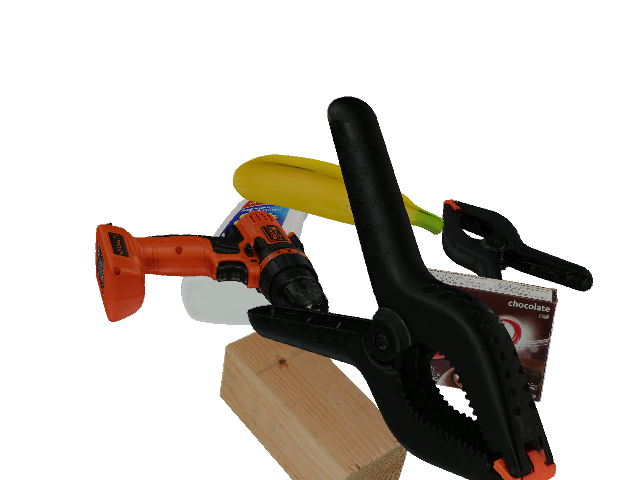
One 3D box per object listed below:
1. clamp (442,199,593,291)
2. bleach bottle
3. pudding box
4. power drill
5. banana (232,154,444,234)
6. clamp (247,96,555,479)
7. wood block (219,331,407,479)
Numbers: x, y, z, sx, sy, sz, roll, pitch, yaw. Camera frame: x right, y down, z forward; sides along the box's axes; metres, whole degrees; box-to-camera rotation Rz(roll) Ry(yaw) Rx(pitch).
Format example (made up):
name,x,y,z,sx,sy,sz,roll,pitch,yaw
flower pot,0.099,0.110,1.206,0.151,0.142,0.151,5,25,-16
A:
name,x,y,z,sx,sy,sz,roll,pitch,yaw
clamp,0.187,0.014,1.069,0.120,0.039,0.171,-10,45,-22
bleach bottle,-0.076,-0.005,1.227,0.102,0.068,0.250,3,35,10
pudding box,0.131,0.076,0.873,0.113,0.090,0.039,8,22,9
power drill,-0.099,0.030,0.946,0.187,0.057,0.184,-2,24,-20
banana,-0.008,-0.034,0.775,0.198,0.037,0.069,17,-18,40
clamp,0.043,0.037,0.543,0.036,0.165,0.210,-13,42,-38
wood block,-0.010,0.190,1.148,0.090,0.090,0.206,-23,50,-32
